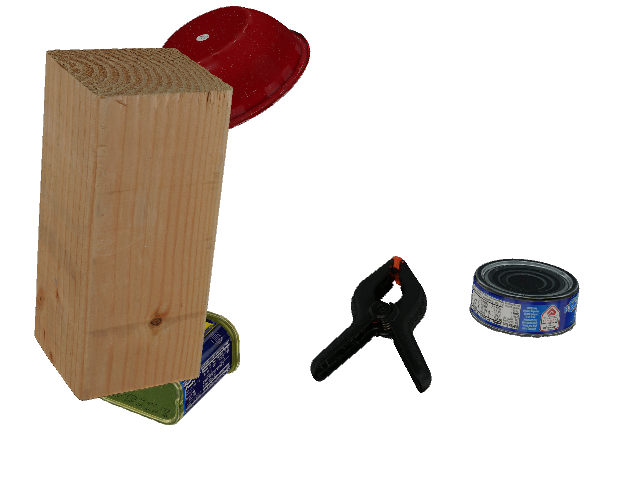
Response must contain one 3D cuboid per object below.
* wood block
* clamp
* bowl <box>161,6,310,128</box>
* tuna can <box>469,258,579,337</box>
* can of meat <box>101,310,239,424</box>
[{"bbox_3d":[-0.125,-0.012,0.692,0.090,0.206,0.090,-7,30,-32],"label":"wood block"},{"bbox_3d":[0.074,0.088,1.092,0.120,0.171,0.039,15,-39,17],"label":"clamp"},{"bbox_3d":[-0.094,-0.165,0.973,0.162,0.055,0.162,-18,38,15],"label":"bowl"},{"bbox_3d":[0.165,0.045,0.864,0.086,0.034,0.086,2,21,-1],"label":"tuna can"},{"bbox_3d":[-0.129,0.094,0.854,0.102,0.057,0.083,16,33,23],"label":"can of meat"}]
